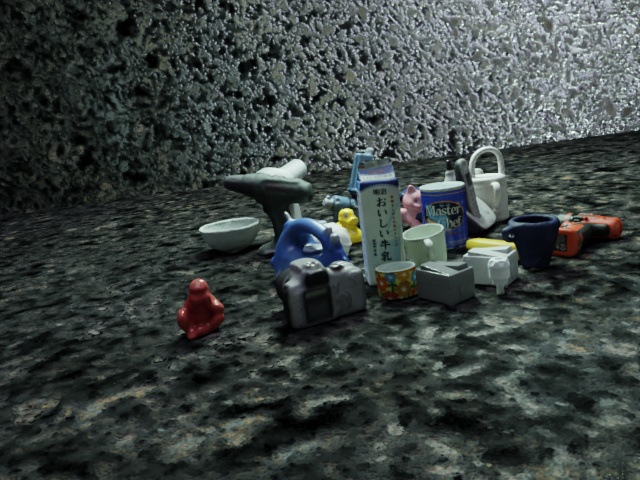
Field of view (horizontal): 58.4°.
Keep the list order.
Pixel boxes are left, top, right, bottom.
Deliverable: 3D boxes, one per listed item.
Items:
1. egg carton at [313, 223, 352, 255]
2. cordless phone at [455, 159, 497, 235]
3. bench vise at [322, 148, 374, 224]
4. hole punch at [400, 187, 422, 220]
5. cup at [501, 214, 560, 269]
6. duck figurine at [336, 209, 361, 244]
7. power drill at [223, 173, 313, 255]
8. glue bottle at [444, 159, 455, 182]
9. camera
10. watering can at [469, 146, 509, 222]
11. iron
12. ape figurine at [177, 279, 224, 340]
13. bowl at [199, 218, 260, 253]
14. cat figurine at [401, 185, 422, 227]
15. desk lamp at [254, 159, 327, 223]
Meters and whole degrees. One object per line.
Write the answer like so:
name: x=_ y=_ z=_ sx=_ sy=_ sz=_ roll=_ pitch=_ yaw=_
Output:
egg carton: x=0.013 y=0.005 z=1.364 sx=0.107 sy=0.069 sz=0.150 roll=-11 pitch=13 yaw=-15
cordless phone: x=0.375 y=-0.114 z=1.416 sx=0.093 sy=0.185 sz=0.148 roll=-1 pitch=14 yaw=28
bench vise: x=0.110 y=-0.145 z=1.631 sx=0.208 sy=0.220 sz=0.121 roll=-18 pitch=17 yaw=-40
hole punch: x=0.295 y=-0.106 z=1.647 sx=0.100 sy=0.091 sz=0.109 roll=2 pitch=16 yaw=37
cup: x=0.390 y=0.008 z=1.068 sx=0.118 sy=0.095 sz=0.091 roll=-13 pitch=14 yaw=-22
duck figurine: x=0.069 y=-0.040 z=1.493 sx=0.078 sy=0.086 sz=0.104 roll=-14 pitch=14 yaw=-28
power drill: x=-0.126 y=-0.071 z=1.465 sx=0.229 sy=0.208 sz=0.076 roll=-5 pitch=13 yaw=10
glue bottle: x=0.349 y=-0.127 z=1.517 sx=0.078 sy=0.173 sz=0.037 roll=-9 pitch=13 yaw=-6
camera: x=-0.012 y=0.076 z=0.988 sx=0.143 sy=0.101 sz=0.136 roll=-13 pitch=14 yaw=-24
watering can: x=0.440 y=-0.151 z=1.523 sx=0.101 sy=0.194 sz=0.172 roll=-13 pitch=14 yaw=-22
iron: x=-0.005 y=0.022 z=1.131 sx=0.119 sy=0.141 sz=0.257 roll=-15 pitch=15 yaw=-31
ape figurine: x=-0.201 y=0.111 z=0.961 sx=0.077 sy=0.092 sz=0.076 roll=-7 pitch=13 yaw=3
bowl: x=-0.241 y=-0.008 z=1.560 sx=0.167 sy=0.075 sz=0.167 roll=-7 pitch=12 yaw=2
cat figurine: x=0.235 y=-0.090 z=1.549 sx=0.128 sy=0.118 sz=0.067 roll=-8 pitch=13 yaw=-2
desk lamp: x=-0.091 y=-0.116 z=1.631 sx=0.117 sy=0.214 sz=0.204 roll=2 pitch=16 yaw=36
